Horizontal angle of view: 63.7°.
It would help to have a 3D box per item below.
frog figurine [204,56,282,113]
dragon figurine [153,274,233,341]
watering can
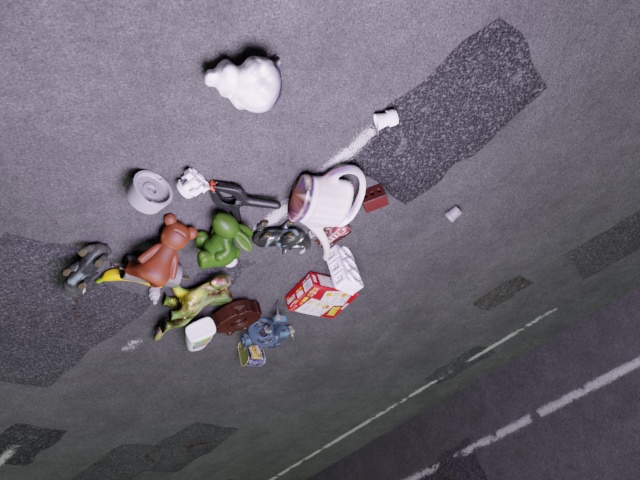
[{"bbox_3d":[-0.169,-0.348,1.139,0.160,0.124,0.135,-4,-21,-35],"label":"frog figurine"},{"bbox_3d":[-0.407,0.226,1.726,0.243,0.124,0.402,-2,-32,-32],"label":"dragon figurine"},{"bbox_3d":[0.005,-0.076,1.514,0.224,0.341,0.106,7,34,-28],"label":"watering can"}]
